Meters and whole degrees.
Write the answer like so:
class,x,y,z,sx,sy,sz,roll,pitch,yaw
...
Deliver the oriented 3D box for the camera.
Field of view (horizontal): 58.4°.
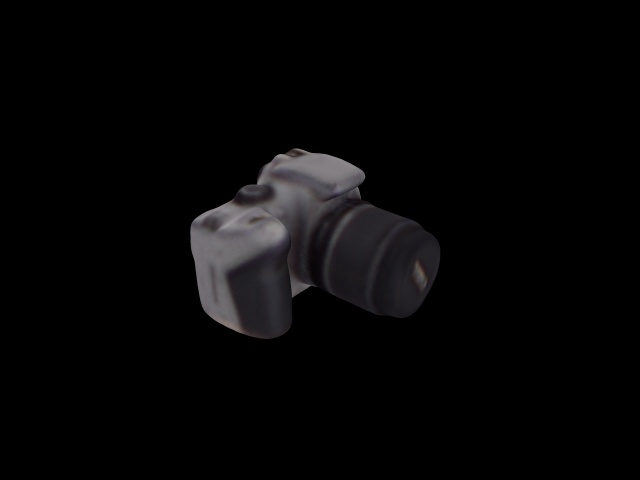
class,x,y,z,sx,sy,sz,roll,pitch,yaw
camera,0.004,0.001,0.400,0.136,0.101,0.143,22,37,34
